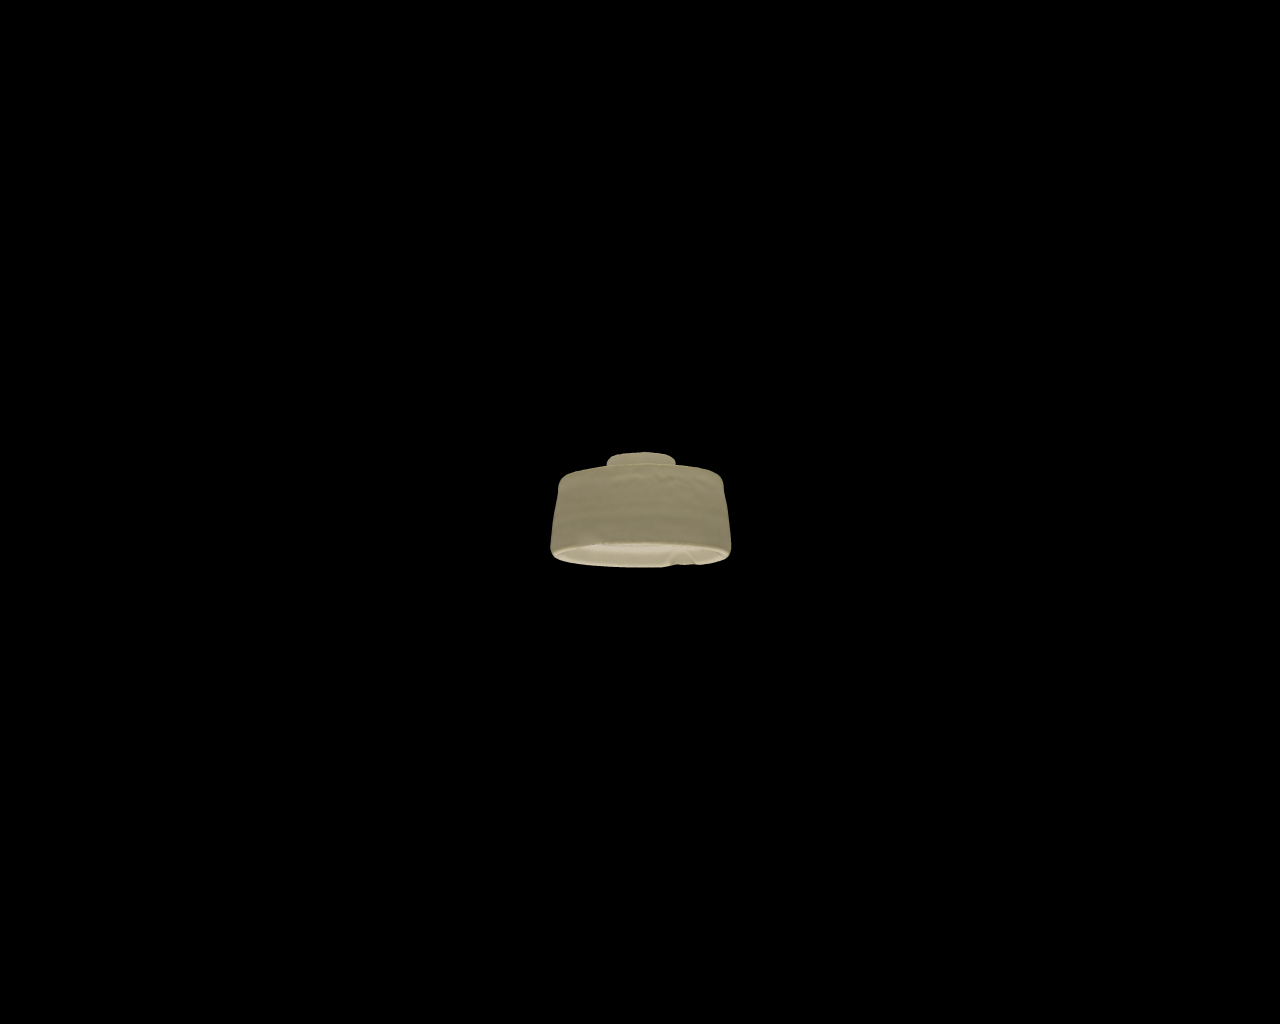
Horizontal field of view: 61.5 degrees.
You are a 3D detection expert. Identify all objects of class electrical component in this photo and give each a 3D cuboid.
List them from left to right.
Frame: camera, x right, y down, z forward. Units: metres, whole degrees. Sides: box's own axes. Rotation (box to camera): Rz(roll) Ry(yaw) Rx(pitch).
[{"bbox_3d":[0.001,-0.003,0.650,0.108,0.060,0.108,0,-10,0],"label":"electrical component"}]
